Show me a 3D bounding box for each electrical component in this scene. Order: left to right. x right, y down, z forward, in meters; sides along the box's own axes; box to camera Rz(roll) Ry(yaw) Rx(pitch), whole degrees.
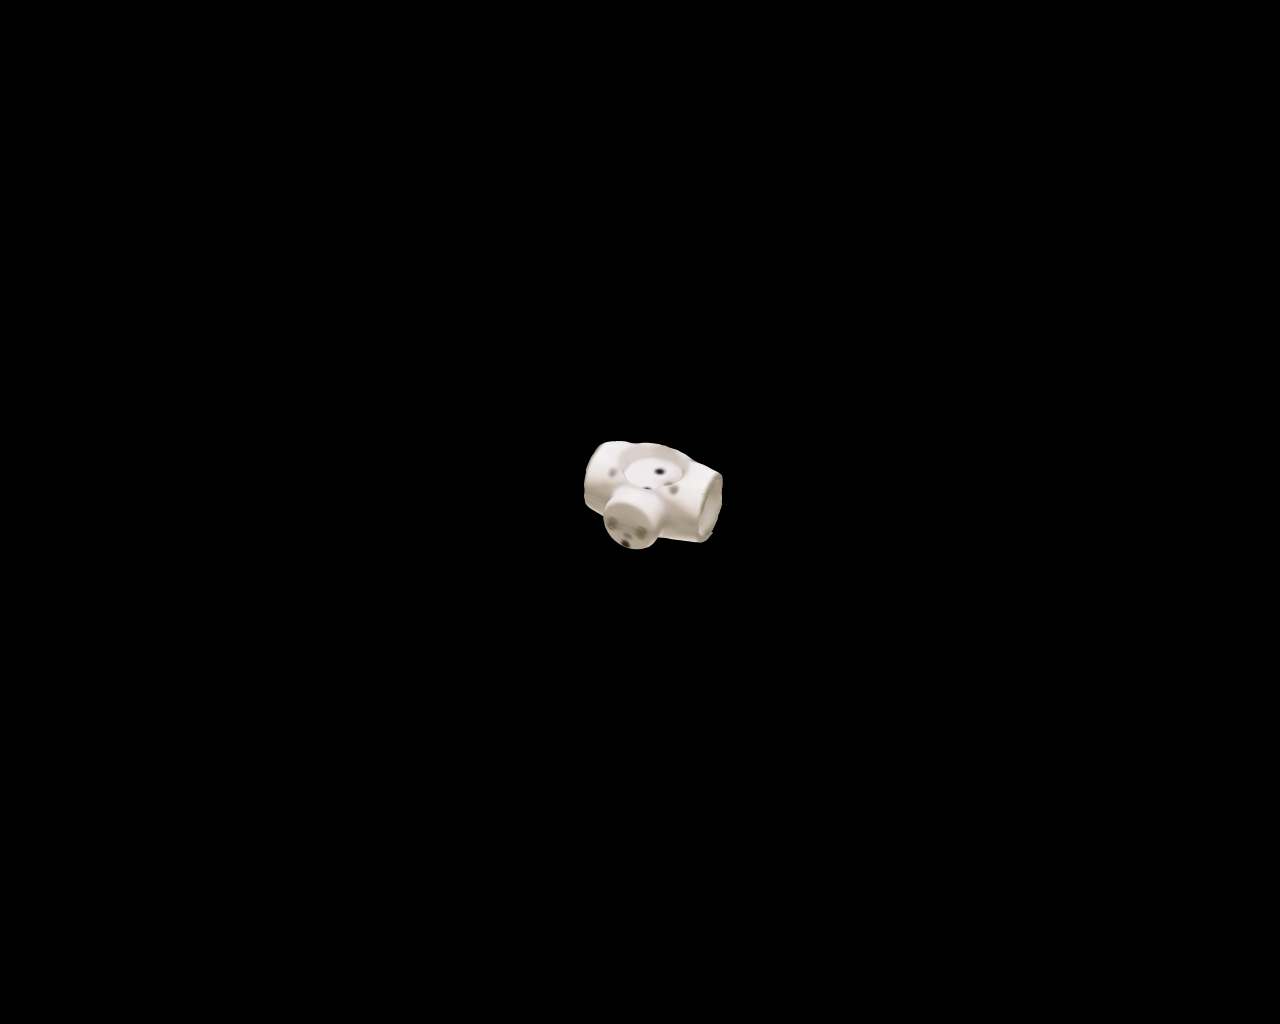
[{"bbox_3d":[0.001,-0.003,0.650,0.077,0.044,0.079,18,44,19],"label":"electrical component"}]
